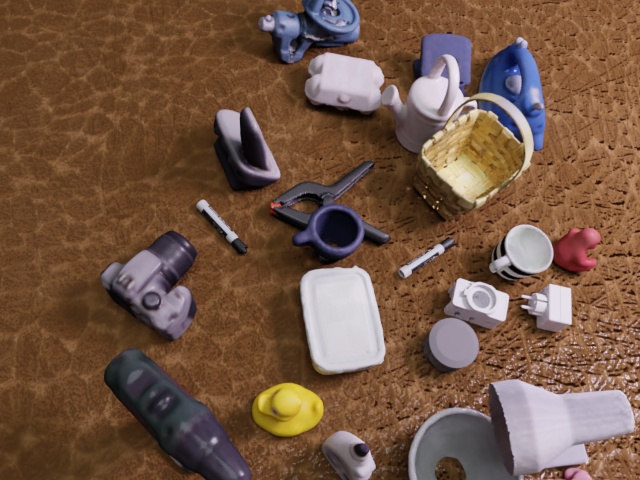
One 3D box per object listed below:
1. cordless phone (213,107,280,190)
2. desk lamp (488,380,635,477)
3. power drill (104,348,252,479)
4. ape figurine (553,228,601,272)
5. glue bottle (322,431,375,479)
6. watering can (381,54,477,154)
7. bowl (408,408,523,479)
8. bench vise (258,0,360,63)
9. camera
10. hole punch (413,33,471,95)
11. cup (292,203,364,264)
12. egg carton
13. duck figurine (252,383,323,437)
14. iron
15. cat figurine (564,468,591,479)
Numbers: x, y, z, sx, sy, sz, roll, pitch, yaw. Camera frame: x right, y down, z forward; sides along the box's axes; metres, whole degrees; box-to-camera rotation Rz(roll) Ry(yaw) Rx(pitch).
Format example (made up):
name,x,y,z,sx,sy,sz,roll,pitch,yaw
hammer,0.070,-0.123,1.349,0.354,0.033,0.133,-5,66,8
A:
name,x,y,z,sx,sy,sz,roll,pitch,yaw
cordless phone,-0.124,-0.181,0.960,0.094,0.185,0.147,-24,70,-18
desk lamp,0.315,0.259,0.798,0.203,0.213,0.118,-3,65,-10
power drill,-0.176,0.242,0.738,0.229,0.208,0.076,39,66,11
ape figurine,0.456,0.010,1.005,0.076,0.092,0.078,4,64,-6
glue bottle,0.045,0.289,0.767,0.037,0.173,0.078,-32,73,-20
watering can,0.199,-0.247,1.033,0.173,0.194,0.101,-21,69,-17
bowl,0.199,0.332,0.824,0.167,0.075,0.167,3,64,-7
bench vise,-0.005,-0.434,1.079,0.208,0.220,0.121,-34,73,-21
camera,-0.241,0.057,0.877,0.143,0.101,0.137,34,65,9
hole punch,0.249,-0.348,1.146,0.109,0.091,0.101,0,65,-8
cup,0.009,0.003,0.942,0.118,0.095,0.091,-14,67,-14
egg carton,0.047,-0.300,1.106,0.150,0.069,0.107,9,64,-4
duck figurine,-0.045,0.240,0.826,0.104,0.086,0.077,4,64,-6
iron,0.382,-0.306,1.117,0.118,0.141,0.258,3,64,-7
cat figurine,0.353,0.365,0.807,0.128,0.118,0.067,-13,67,-14
